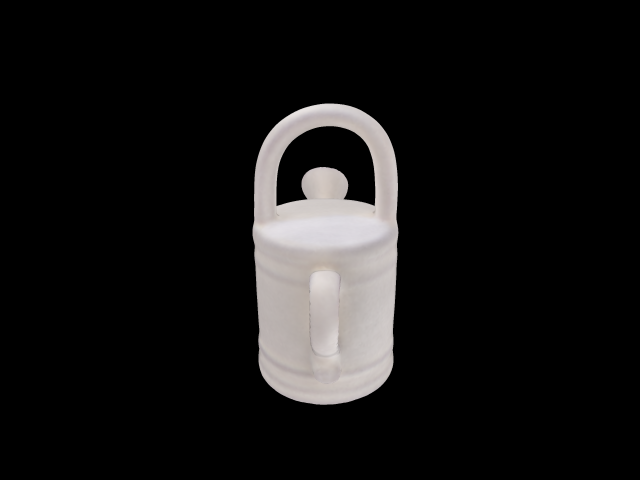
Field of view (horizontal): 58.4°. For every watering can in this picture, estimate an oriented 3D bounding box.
[{"bbox_3d":[0.001,0.001,0.400,0.101,0.194,0.172,-9,25,-20],"label":"watering can"}]
